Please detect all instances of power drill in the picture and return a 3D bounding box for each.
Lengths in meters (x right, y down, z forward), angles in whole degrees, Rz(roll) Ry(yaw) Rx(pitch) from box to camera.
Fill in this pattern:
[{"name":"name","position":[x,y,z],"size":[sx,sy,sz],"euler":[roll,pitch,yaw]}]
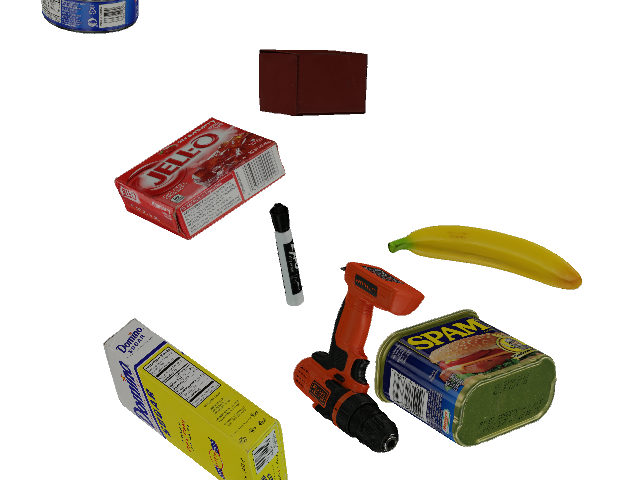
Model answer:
[{"name":"power drill","position":[0.052,0.133,1.249],"size":[0.057,0.188,0.185],"euler":[13,13,-41]}]

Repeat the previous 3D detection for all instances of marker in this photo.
[{"name":"marker","position":[-0.034,0.015,1.098],"size":[0.020,0.121,0.020],"euler":[-6,33,4]}]

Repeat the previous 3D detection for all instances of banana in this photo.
[{"name":"banana","position":[0.173,0.016,1.103],"size":[0.198,0.037,0.069],"euler":[9,35,17]}]

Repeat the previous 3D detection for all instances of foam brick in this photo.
[{"name":"foam brick","position":[-0.006,-0.132,0.888],"size":[0.078,0.051,0.053],"euler":[-7,16,-39]}]

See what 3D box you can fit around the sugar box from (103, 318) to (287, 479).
[{"name":"sugar box","position":[-0.109,0.149,0.922],"size":[0.176,0.093,0.048],"euler":[28,53,28]}]

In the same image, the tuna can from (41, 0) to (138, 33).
[{"name":"tuna can","position":[-0.203,-0.214,0.941],"size":[0.086,0.034,0.086],"euler":[5,33,-4]}]

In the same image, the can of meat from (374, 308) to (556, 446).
[{"name":"can of meat","position":[0.104,0.097,0.755],"size":[0.101,0.057,0.084],"euler":[-13,27,-35]}]

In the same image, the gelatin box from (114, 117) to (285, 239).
[{"name":"gelatin box","position":[-0.081,-0.043,0.711],"size":[0.089,0.030,0.073],"euler":[-36,38,-27]}]
